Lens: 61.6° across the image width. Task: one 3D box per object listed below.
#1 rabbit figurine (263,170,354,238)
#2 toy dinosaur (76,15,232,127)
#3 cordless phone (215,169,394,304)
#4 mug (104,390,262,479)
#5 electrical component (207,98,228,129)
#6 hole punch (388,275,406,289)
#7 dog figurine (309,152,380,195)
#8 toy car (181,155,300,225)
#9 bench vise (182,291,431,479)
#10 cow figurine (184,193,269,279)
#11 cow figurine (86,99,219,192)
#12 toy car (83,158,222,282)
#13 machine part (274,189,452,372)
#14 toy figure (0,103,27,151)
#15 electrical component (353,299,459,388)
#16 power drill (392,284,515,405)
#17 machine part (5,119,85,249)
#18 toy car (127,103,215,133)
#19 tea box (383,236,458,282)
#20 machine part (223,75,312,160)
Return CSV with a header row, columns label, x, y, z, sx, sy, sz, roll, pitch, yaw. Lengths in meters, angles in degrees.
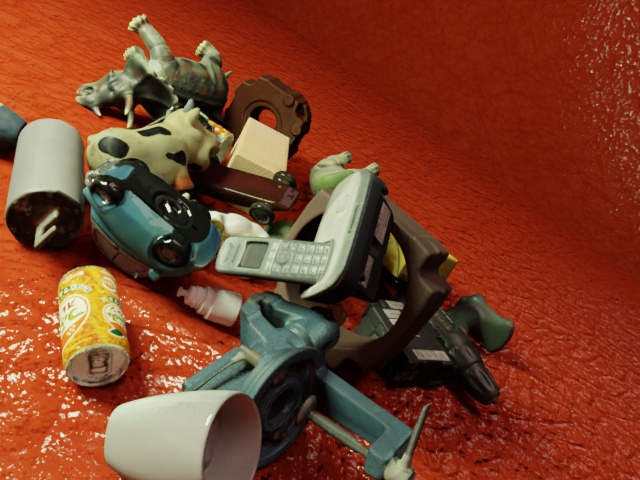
label,x,y,z,sx,sy,sz,roll,pitch,yaw
rabbit figurine,-0.002,-0.002,0.822,0.121,0.170,0.159,77,-8,-83
toy dinosaur,-0.253,-0.297,1.026,0.405,0.131,0.192,-14,72,-55
cordless phone,-0.020,-0.006,0.599,0.184,0.146,0.088,5,-26,25
mug,-0.109,0.166,0.412,0.107,0.109,0.080,0,-5,25
electrical component,-0.237,-0.295,1.172,0.119,0.047,0.075,35,25,7
hole punch,0.189,0.047,1.010,0.115,0.092,0.142,27,21,-22
dog figurine,0.009,-0.091,1.050,0.173,0.121,0.190,10,28,36
toy car,-0.128,-0.077,0.810,0.202,0.053,0.089,17,48,16
bench vise,-0.005,0.145,0.512,0.241,0.128,0.223,25,25,32
cow figurine,-0.149,-0.016,0.730,0.167,0.068,0.098,24,20,-27
cow figurine,-0.222,-0.122,0.734,0.195,0.086,0.127,-17,96,-48
toy car,-0.201,-0.011,0.611,0.161,0.103,0.109,38,24,-15
machine part,0.048,0.048,0.688,0.201,0.201,0.087,44,22,24
toy figure,-0.443,-0.156,0.650,0.154,0.058,0.064,21,-12,-21
electrical component,0.117,0.145,0.770,0.115,0.058,0.134,16,29,-39
power drill,0.236,0.160,0.876,0.207,0.086,0.232,-7,42,-45
machine part,-0.313,-0.070,0.619,0.079,0.079,0.243,16,30,-34
toy car,-0.244,-0.157,0.848,0.073,0.056,0.202,36,41,4
tea box,0.138,0.011,0.902,0.098,0.068,0.170,23,15,-32
machine part,-0.109,-0.239,1.083,0.179,0.179,0.056,36,27,5
